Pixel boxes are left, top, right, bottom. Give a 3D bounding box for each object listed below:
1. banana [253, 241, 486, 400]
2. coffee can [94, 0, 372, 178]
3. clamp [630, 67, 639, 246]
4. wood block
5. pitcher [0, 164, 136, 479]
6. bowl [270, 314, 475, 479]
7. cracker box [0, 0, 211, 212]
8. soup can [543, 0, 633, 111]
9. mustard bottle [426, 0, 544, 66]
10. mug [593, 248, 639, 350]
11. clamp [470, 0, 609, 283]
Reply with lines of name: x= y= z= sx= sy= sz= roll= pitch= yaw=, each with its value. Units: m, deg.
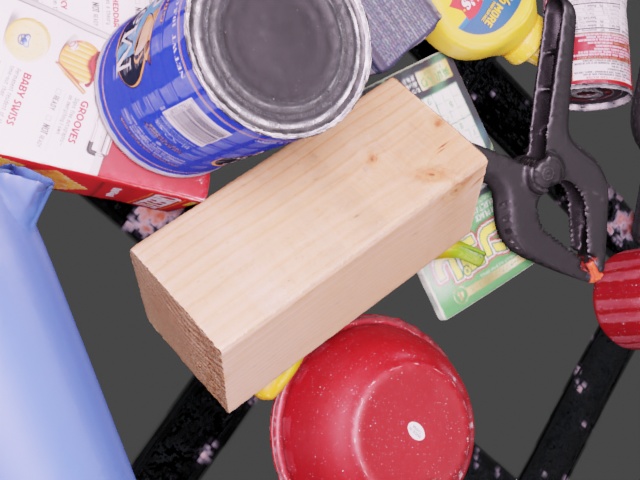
banana: x=0.021 y=0.031 z=0.725 sx=0.197 sy=0.037 sz=0.070 roll=-31 pitch=62 yaw=-20
coffee can: x=-0.052 y=-0.093 z=0.576 sx=0.102 sy=0.141 sz=0.103 roll=3 pitch=84 yaw=-29
clamp: x=0.286 y=-0.089 z=0.855 sx=0.120 sy=0.039 sz=0.171 roll=-44 pitch=137 yaw=-35
wood block: x=-0.005 y=0.000 z=0.668 sx=0.205 sy=0.091 sz=0.090 roll=-35 pitch=64 yaw=-20
pitcher: x=-0.191 y=0.092 z=0.578 sx=0.144 sy=0.149 sz=0.243 roll=-29 pitch=101 yaw=-42
bowl: x=0.050 y=0.130 z=0.728 sx=0.161 sy=0.055 sz=0.162 roll=4 pitch=82 yaw=-27
cracker box: x=-0.166 y=-0.118 z=0.639 sx=0.213 sy=0.072 sz=0.164 roll=13 pitch=80 yaw=-27
soup can: x=0.210 y=-0.159 z=0.839 sx=0.068 sy=0.069 sz=0.102 roll=5 pitch=81 yaw=-27
mustard bottle: x=0.101 y=-0.189 z=0.788 sx=0.191 sy=0.058 sz=0.096 roll=35 pitch=71 yaw=-17
mug: x=0.281 y=0.047 z=0.842 sx=0.117 sy=0.082 sz=0.093 roll=12 pitch=78 yaw=-26
clamp: x=0.147 y=-0.050 z=0.782 sx=0.164 sy=0.036 sz=0.210 roll=-29 pitch=111 yaw=-13
